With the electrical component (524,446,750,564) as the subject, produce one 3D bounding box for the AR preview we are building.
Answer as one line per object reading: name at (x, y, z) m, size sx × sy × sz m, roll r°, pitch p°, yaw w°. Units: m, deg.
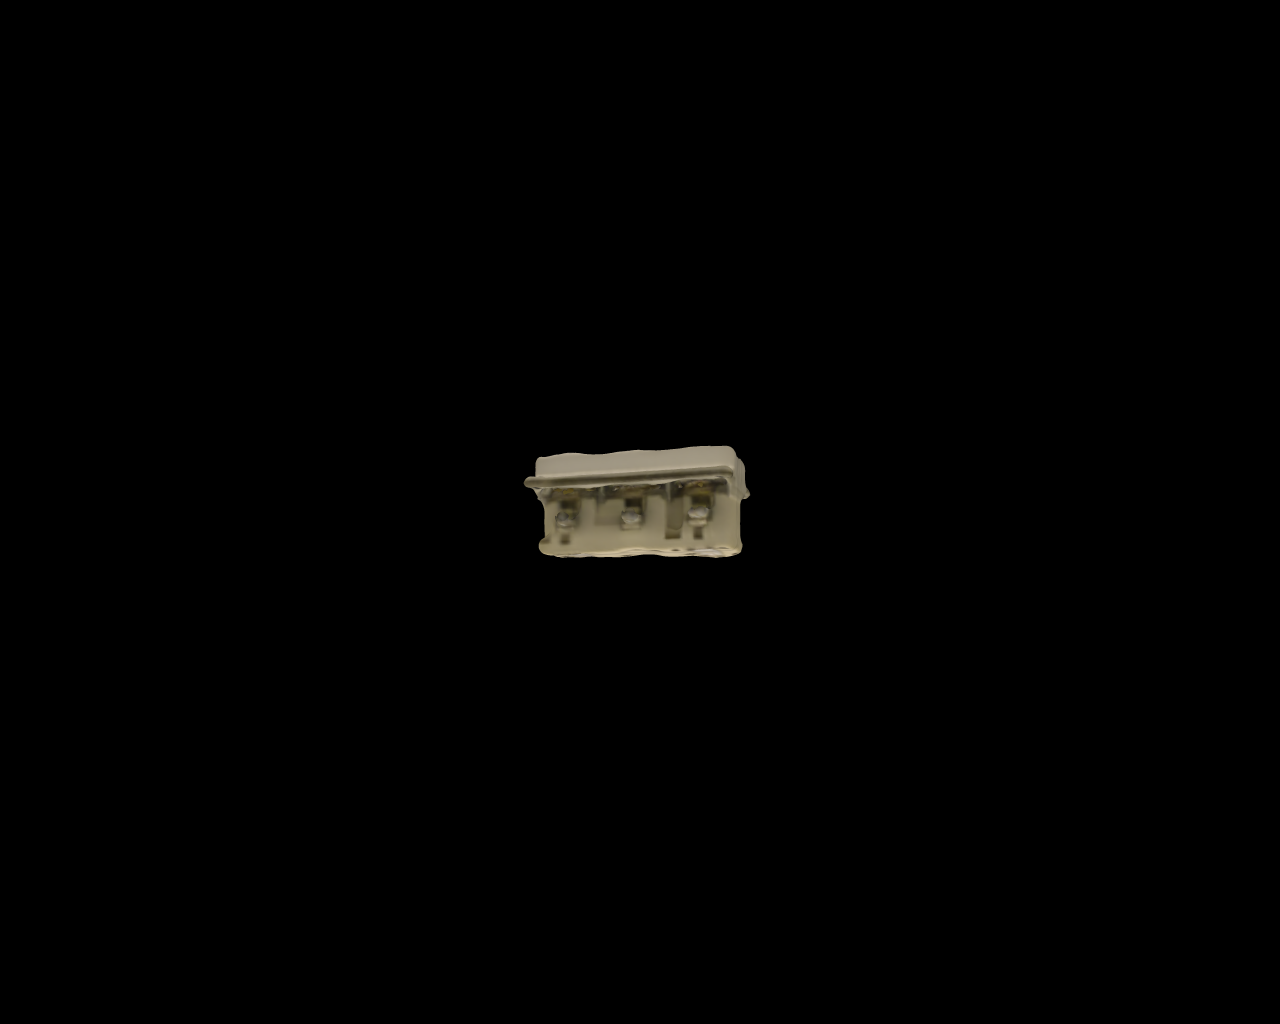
electrical component at (0.001, -0.003, 0.650) m, size 0.121 × 0.063 × 0.078 m, roll -2°, pitch -7°, yaw 14°
